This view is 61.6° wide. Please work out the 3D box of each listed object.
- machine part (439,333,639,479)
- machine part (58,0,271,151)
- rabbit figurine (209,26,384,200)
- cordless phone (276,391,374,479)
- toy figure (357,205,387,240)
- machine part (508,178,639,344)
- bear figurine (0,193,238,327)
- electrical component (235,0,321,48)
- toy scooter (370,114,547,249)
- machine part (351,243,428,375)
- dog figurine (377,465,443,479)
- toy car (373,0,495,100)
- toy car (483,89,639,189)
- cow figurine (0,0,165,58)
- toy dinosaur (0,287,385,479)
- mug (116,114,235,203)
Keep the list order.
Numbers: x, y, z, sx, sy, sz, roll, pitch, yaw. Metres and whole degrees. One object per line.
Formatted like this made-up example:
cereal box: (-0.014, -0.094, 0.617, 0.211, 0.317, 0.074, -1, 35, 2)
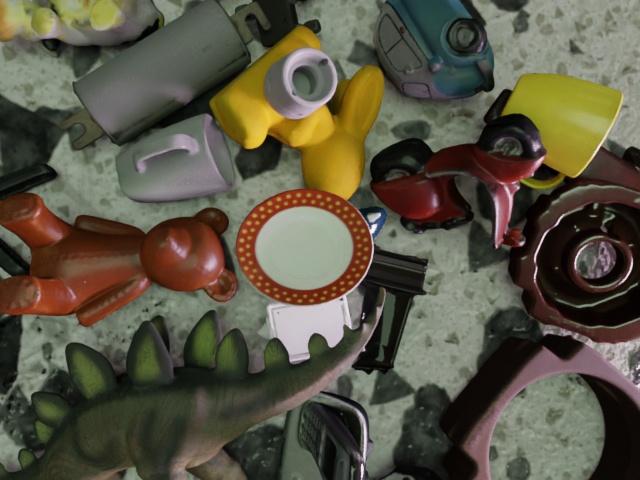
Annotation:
machine part: (0.247, 0.217, 0.571, 0.201, 0.087, 0.201, 41, 87, -2)
machine part: (-0.161, -0.174, 0.558, 0.243, 0.079, 0.079, -34, 91, -3)
rabbit figurine: (-0.010, -0.120, 0.565, 0.162, 0.122, 0.173, -41, 105, -14)
cordless phone: (0.012, 0.230, 0.505, 0.089, 0.184, 0.146, 9, 87, -8)
toy figure: (-0.002, -0.003, 0.572, 0.154, 0.064, 0.057, -10, 125, -9)
machine part: (0.293, 0.020, 0.573, 0.179, 0.056, 0.179, 2, 105, 7)
bear figurine: (-0.188, 0.016, 0.527, 0.196, 0.132, 0.120, -8, 71, 2)
electrical component: (-0.047, -0.241, 0.584, 0.094, 0.021, 0.063, -6, 104, 21)
toy scooter: (0.145, -0.046, 0.556, 0.184, 0.075, 0.135, -9, 118, 36)
machine part: (0.072, 0.079, 0.587, 0.084, 0.039, 0.138, 17, 86, -9)
dog figurine: (0.156, 0.345, 0.555, 0.219, 0.192, 0.108, 34, 105, -31)
toy car: (0.110, -0.208, 0.569, 0.103, 0.109, 0.161, -34, 82, 13)
toy car: (0.275, -0.097, 0.599, 0.202, 0.053, 0.089, 32, 107, -1)
cow figurine: (-0.253, -0.232, 0.555, 0.167, 0.098, 0.068, -1, 94, 15)
toy dinosaur: (-0.147, 0.173, 0.518, 0.472, 0.105, 0.198, -17, 87, 6)
mug: (-0.153, -0.075, 0.546, 0.107, 0.109, 0.080, -18, 89, 8)
